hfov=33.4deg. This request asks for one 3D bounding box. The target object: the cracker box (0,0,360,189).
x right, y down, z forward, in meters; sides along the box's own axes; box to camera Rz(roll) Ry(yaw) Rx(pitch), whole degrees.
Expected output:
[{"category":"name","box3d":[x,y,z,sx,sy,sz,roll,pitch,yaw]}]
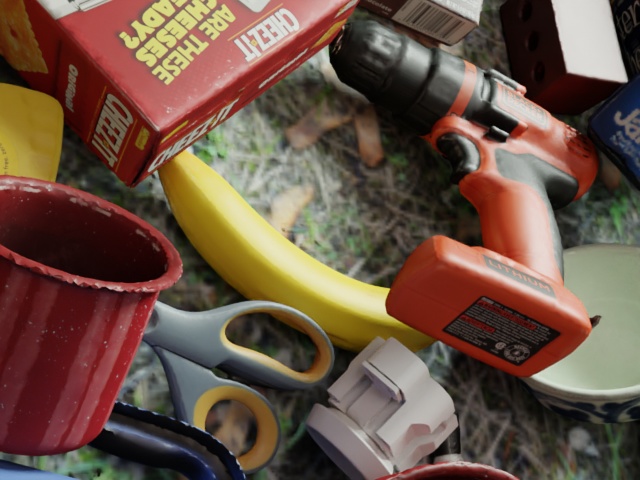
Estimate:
[{"category":"cracker box","box3d":[-0.105,-0.156,0.547,0.214,0.072,0.164,47,58,3]}]

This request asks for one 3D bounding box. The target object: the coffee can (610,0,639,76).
[{"category":"coffee can","box3d":[0.257,-0.139,0.721,0.102,0.103,0.140,-6,75,-29]}]

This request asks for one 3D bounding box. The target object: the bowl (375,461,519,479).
[{"category":"bowl","box3d":[0.036,0.171,0.501,0.161,0.055,0.162,-6,104,-25]}]

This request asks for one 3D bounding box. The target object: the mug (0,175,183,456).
[{"category":"mug","box3d":[-0.122,0.028,0.416,0.117,0.093,0.081,14,109,-29]}]

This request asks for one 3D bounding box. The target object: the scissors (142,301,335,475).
[{"category":"scissors","box3d":[-0.082,0.056,0.498,0.201,0.016,0.096,14,87,-31]}]

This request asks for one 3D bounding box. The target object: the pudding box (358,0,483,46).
[{"category":"pudding box","box3d":[0.051,-0.184,0.668,0.113,0.039,0.090,23,63,-18]}]

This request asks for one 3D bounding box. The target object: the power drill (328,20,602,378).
[{"category":"power drill","box3d":[0.080,-0.030,0.589,0.184,0.057,0.187,25,45,-16]}]

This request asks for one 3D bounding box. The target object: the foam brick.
[{"category":"foam brick","box3d":[0.157,-0.127,0.695,0.051,0.053,0.078,2,70,-27]}]

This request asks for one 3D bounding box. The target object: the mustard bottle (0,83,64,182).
[{"category":"mustard bottle","box3d":[-0.215,-0.039,0.467,0.191,0.058,0.096,13,75,-23]}]

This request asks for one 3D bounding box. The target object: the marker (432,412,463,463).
[{"category":"marker","box3d":[0.073,0.148,0.571,0.020,0.020,0.121,3,70,-27]}]

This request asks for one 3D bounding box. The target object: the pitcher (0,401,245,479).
[{"category":"pitcher","box3d":[-0.138,0.133,0.412,0.242,0.149,0.145,23,94,-15]}]

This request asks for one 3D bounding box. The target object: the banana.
[{"category":"banana","box3d":[-0.003,0.018,0.570,0.197,0.037,0.069,23,56,-18]}]
